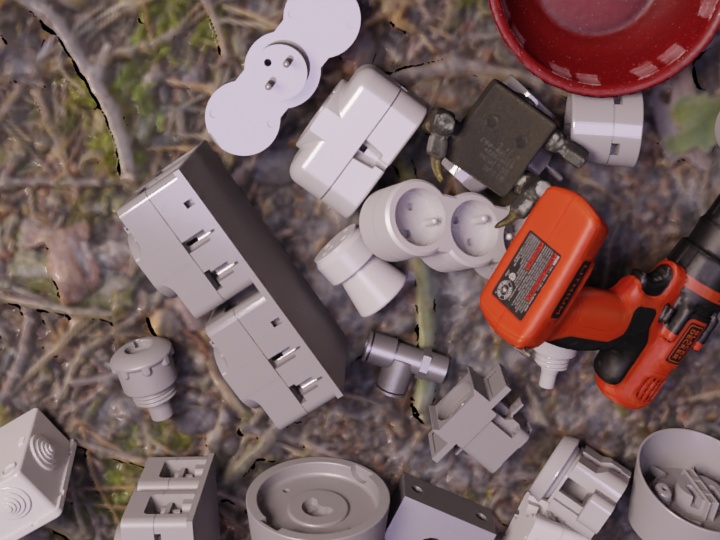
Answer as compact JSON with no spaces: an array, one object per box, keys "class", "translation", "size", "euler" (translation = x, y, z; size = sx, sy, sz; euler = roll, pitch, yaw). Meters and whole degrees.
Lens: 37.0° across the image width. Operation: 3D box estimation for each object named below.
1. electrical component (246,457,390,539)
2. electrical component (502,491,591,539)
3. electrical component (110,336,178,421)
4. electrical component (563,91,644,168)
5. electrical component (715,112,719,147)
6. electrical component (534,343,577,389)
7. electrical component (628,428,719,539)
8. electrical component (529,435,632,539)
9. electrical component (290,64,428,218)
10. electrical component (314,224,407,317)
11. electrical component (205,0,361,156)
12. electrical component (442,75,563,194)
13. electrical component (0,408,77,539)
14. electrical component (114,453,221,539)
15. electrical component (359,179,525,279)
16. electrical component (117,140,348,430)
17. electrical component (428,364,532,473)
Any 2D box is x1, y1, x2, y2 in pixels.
[{"class":"electrical component","translation":[-0.032,0.196,0.815],"size":[0.108,0.108,0.060],"euler":[1,113,1]},{"class":"electrical component","translation":[0.142,0.231,0.850],"size":[0.056,0.050,0.089],"euler":[22,106,-6]},{"class":"electrical component","translation":[-0.158,0.084,0.814],"size":[0.048,0.048,0.062],"euler":[-12,113,5]},{"class":"electrical component","translation":[0.168,-0.100,0.746],"size":[0.047,0.055,0.055],"euler":[3,107,4]},{"class":"electrical component","translation":[0.279,-0.096,0.748],"size":[0.055,0.047,0.055],"euler":[0,107,1]},{"class":"electrical component","translation":[0.146,0.059,0.806],"size":[0.035,0.035,0.061],"euler":[8,109,-1]},{"class":"electrical component","translation":[0.252,0.173,0.808],"size":[0.099,0.099,0.064],"euler":[9,113,-2]},{"class":"electrical component","translation":[0.167,0.163,0.819],"size":[0.057,0.078,0.058],"euler":[34,106,13]},{"class":"electrical component","translation":[-0.005,-0.093,0.751],"size":[0.059,0.053,0.095],"euler":[35,105,-9]},{"class":"electrical component","translation":[0.000,0.000,0.784],"size":[0.045,0.045,0.055],"euler":[-40,102,12]},{"class":"electrical component","translation":[-0.053,-0.136,0.728],"size":[0.052,0.073,0.138],"euler":[39,104,-10]},{"class":"electrical component","translation":[0.108,-0.082,0.758],"size":[0.079,0.043,0.077],"euler":[41,103,-11]},{"class":"electrical component","translation":[-0.269,0.160,0.812],"size":[0.100,0.099,0.048],"euler":[-30,117,10]},{"class":"electrical component","translation":[-0.144,0.250,0.832],"size":[0.060,0.105,0.186],"euler":[-1,107,1]},{"class":"electrical component","translation":[0.061,-0.024,0.763],"size":[0.138,0.074,0.052],"euler":[10,80,-27]},{"class":"electrical component","translation":[-0.087,0.011,0.757],"size":[0.060,0.105,0.186],"euler":[-32,104,10]},{"class":"electrical component","translation":[0.092,0.116,0.820],"size":[0.064,0.042,0.081],"euler":[41,104,-12]}]
